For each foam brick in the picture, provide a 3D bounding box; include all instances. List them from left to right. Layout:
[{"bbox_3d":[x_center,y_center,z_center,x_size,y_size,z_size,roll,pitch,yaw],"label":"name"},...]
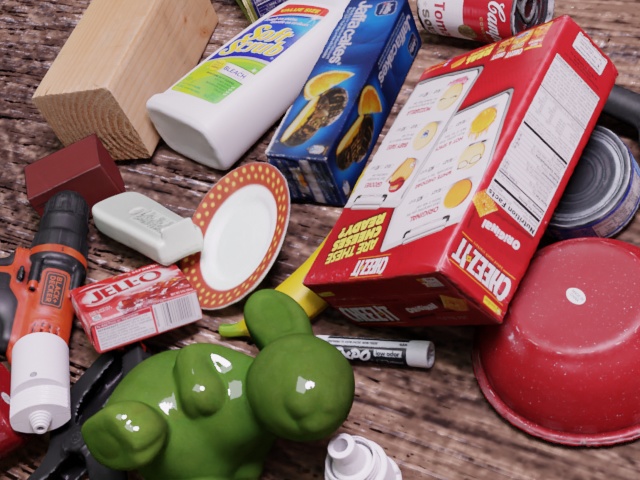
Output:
[{"bbox_3d":[-0.227,-0.052,0.989,0.078,0.053,0.051,-24,44,4],"label":"foam brick"}]

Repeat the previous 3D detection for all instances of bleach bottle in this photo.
[{"bbox_3d":[-0.041,-0.175,1.004,0.103,0.068,0.250,25,63,40],"label":"bleach bottle"}]

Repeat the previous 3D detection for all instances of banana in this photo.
[{"bbox_3d":[0.004,0.011,0.833,0.197,0.037,0.070,-46,49,-16],"label":"banana"}]

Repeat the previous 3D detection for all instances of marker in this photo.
[{"bbox_3d":[0.024,0.080,0.776,0.121,0.020,0.020,1,52,26],"label":"marker"}]

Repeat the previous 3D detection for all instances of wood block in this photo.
[{"bbox_3d":[-0.186,-0.181,1.051,0.091,0.090,0.206,-2,48,26],"label":"wood block"}]

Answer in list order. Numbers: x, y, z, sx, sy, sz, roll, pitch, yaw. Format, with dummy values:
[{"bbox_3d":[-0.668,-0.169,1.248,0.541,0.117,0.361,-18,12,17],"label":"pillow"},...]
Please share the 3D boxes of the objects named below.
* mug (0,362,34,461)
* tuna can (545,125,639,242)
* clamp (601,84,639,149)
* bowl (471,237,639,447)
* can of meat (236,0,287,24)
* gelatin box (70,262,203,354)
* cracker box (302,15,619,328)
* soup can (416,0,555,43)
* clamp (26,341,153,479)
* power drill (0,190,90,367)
[{"bbox_3d":[-0.278,0.128,0.810,0.081,0.117,0.093,-31,10,0],"label":"mug"},{"bbox_3d":[0.188,-0.041,0.777,0.086,0.033,0.086,-13,62,25],"label":"tuna can"},{"bbox_3d":[0.259,-0.089,0.797,0.120,0.039,0.171,-17,46,12],"label":"clamp"},{"bbox_3d":[0.174,0.052,0.701,0.162,0.055,0.162,-12,47,13],"label":"bowl"},{"bbox_3d":[-0.050,-0.271,1.095,0.084,0.057,0.102,-27,46,-2],"label":"can of meat"},{"bbox_3d":[-0.147,0.051,0.846,0.089,0.030,0.073,-18,25,-18],"label":"gelatin box"},{"bbox_3d":[0.100,-0.042,0.759,0.164,0.072,0.213,-10,47,58],"label":"cracker box"},{"bbox_3d":[0.144,-0.208,0.937,0.102,0.068,0.068,19,61,37],"label":"soup can"},{"bbox_3d":[-0.162,0.158,0.779,0.165,0.036,0.209,-3,47,34],"label":"clamp"},{"bbox_3d":[-0.288,0.016,0.885,0.187,0.057,0.184,14,50,-16],"label":"power drill"}]
